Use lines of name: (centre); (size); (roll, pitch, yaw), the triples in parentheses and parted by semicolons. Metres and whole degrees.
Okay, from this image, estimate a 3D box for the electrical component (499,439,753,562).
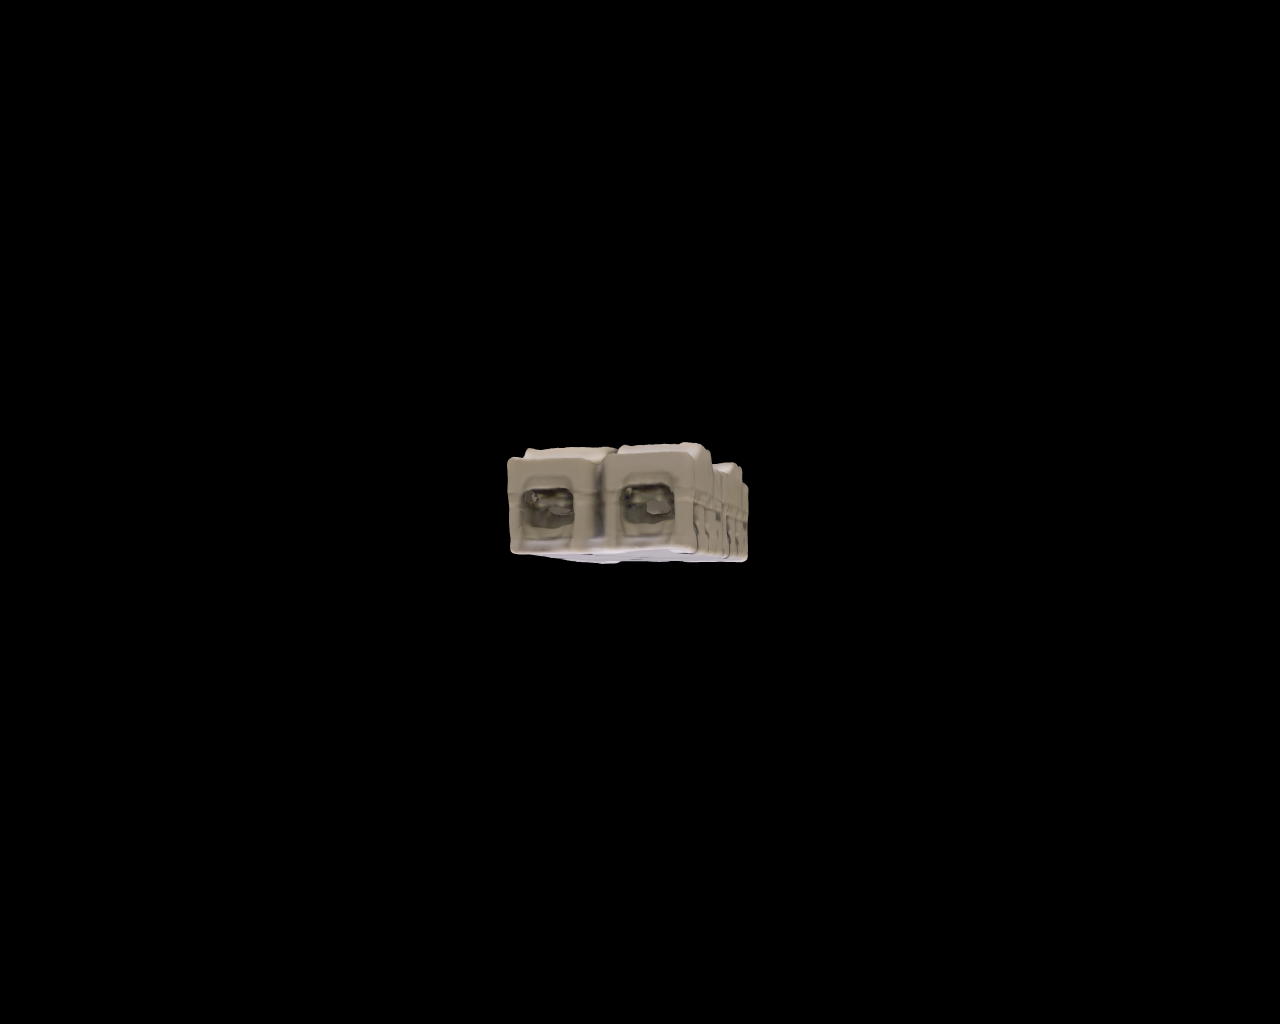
electrical component: (0.001, -0.003, 0.650); (0.105, 0.060, 0.186); (-1, -5, 15)
